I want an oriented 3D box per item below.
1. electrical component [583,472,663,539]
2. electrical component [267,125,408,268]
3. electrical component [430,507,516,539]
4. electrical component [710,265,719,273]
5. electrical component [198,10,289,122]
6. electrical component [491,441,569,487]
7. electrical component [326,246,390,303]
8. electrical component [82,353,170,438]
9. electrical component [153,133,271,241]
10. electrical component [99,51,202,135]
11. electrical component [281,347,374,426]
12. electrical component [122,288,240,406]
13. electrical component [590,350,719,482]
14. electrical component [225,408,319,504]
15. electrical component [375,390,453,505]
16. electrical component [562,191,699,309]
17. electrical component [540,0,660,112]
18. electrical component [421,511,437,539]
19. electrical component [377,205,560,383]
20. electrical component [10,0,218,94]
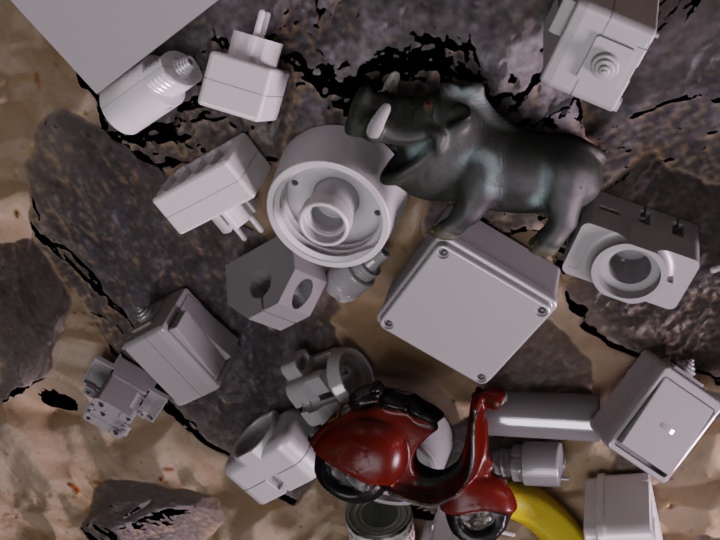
[{"bbox_3d":[0.241,0.247,0.976,0.057,0.078,0.113,-8,124,19],"label":"electrical component"},{"bbox_3d":[-0.021,-0.052,0.841,0.108,0.060,0.108,9,128,11],"label":"electrical component"},{"bbox_3d":[0.108,0.248,1.015,0.076,0.083,0.047,11,129,9],"label":"electrical component"},{"bbox_3d":[0.297,-0.004,0.787,0.076,0.047,0.083,-21,118,30],"label":"electrical component"},{"bbox_3d":[-0.079,-0.152,0.785,0.047,0.065,0.076,18,100,4],"label":"electrical component"},{"bbox_3d":[0.150,0.175,0.973,0.078,0.040,0.040,-1,126,18],"label":"electrical component"},{"bbox_3d":[0.000,0.000,0.891,0.035,0.035,0.061,43,124,-16],"label":"electrical component"},{"bbox_3d":[-0.232,0.124,1.038,0.081,0.063,0.042,31,130,-8],"label":"electrical component"},{"bbox_3d":[-0.109,-0.055,0.874,0.083,0.047,0.075,-23,116,30],"label":"electrical component"},{"bbox_3d":[-0.157,-0.141,0.826,0.081,0.043,0.043,-26,115,31],"label":"electrical component"},{"bbox_3d":[-0.024,0.102,0.961,0.057,0.058,0.078,-23,112,32],"label":"electrical component"},{"bbox_3d":[-0.162,0.063,0.971,0.061,0.061,0.096,-26,115,31],"label":"electrical component"},{"bbox_3d":[0.243,0.113,0.868,0.062,0.061,0.096,34,97,-9],"label":"electrical component"},{"bbox_3d":[-0.082,0.177,1.038,0.095,0.053,0.059,-33,112,34],"label":"electrical component"},{"bbox_3d":[0.028,0.171,0.995,0.108,0.060,0.108,8,128,11],"label":"electrical component"},{"bbox_3d":[0.203,-0.013,0.804,0.089,0.055,0.050,20,129,2],"label":"electrical component"},{"bbox_3d":[0.151,-0.151,0.689,0.061,0.096,0.061,23,130,0],"label":"electrical component"},{"bbox_3d":[0.086,0.288,1.069,0.058,0.057,0.078,0,126,17],"label":"electrical component"},{"bbox_3d":[0.087,0.021,0.866,0.109,0.056,0.108,30,129,-7],"label":"electrical component"},{"bbox_3d":[-0.151,-0.221,0.752,0.186,0.060,0.105,-28,114,32],"label":"electrical component"}]
